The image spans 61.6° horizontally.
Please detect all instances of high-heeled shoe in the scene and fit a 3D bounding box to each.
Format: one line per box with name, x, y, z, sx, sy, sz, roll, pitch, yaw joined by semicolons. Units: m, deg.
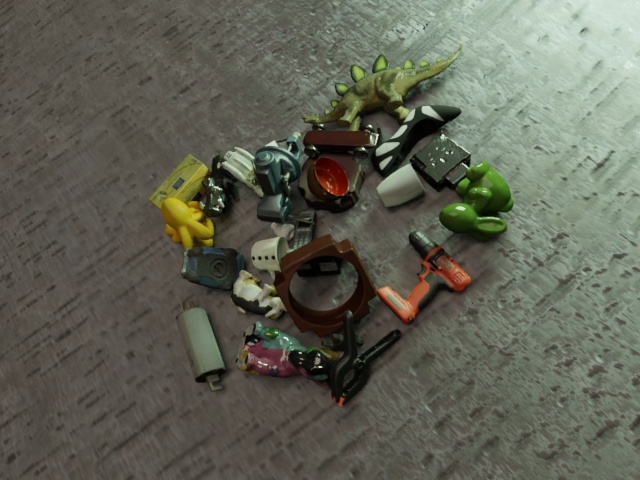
high-heeled shoe;0.249;-0.252;1.370;0.249;0.086;0.145;-14;68;14

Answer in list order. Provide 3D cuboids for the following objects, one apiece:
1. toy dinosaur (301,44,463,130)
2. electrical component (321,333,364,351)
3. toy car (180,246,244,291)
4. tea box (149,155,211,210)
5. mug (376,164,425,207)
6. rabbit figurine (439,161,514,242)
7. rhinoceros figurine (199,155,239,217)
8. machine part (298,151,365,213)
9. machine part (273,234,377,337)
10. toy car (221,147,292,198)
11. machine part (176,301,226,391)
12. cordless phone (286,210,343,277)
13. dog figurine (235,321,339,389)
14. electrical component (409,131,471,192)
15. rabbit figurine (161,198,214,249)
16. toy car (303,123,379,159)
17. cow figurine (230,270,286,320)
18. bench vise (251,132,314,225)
toy dinosaur;0.174;-0.403;1.441;0.472;0.105;0.198;-16;61;3
electrical component;0.053;0.234;1.229;0.063;0.094;0.021;-40;47;38
toy car;-0.281;0.071;1.364;0.103;0.161;0.109;-8;76;60
tea box;-0.376;-0.139;1.484;0.068;0.098;0.169;34;82;25
mug;0.193;-0.136;1.340;0.107;0.080;0.110;-29;40;9
rabbit figurine;0.354;-0.068;1.245;0.170;0.121;0.159;-38;85;-18
rhinoceros figurine;-0.269;-0.142;1.449;0.073;0.112;0.190;-2;60;13
machine part;0.028;-0.156;1.403;0.179;0.056;0.179;-6;65;13
machine part;0.011;0.103;1.227;0.201;0.087;0.200;-27;108;5
toy car;-0.169;-0.166;1.424;0.202;0.056;0.073;37;77;-6
machine part;-0.293;0.255;1.309;0.079;0.079;0.243;-26;64;4
cordless phone;-0.002;-0.004;1.344;0.147;0.088;0.184;-5;48;14
dog figurine;-0.070;0.273;1.233;0.219;0.191;0.108;20;68;-14
electrical component;0.308;-0.189;1.338;0.115;0.058;0.134;-43;63;-2
rabbit figurine;-0.353;-0.037;1.395;0.122;0.173;0.162;-34;59;-4
toy car;0.052;-0.252;1.382;0.202;0.053;0.089;6;61;21
cow figurine;-0.144;0.151;1.316;0.168;0.068;0.098;28;84;27
bench vise;-0.089;-0.164;1.336;0.129;0.223;0.240;-1;51;28
